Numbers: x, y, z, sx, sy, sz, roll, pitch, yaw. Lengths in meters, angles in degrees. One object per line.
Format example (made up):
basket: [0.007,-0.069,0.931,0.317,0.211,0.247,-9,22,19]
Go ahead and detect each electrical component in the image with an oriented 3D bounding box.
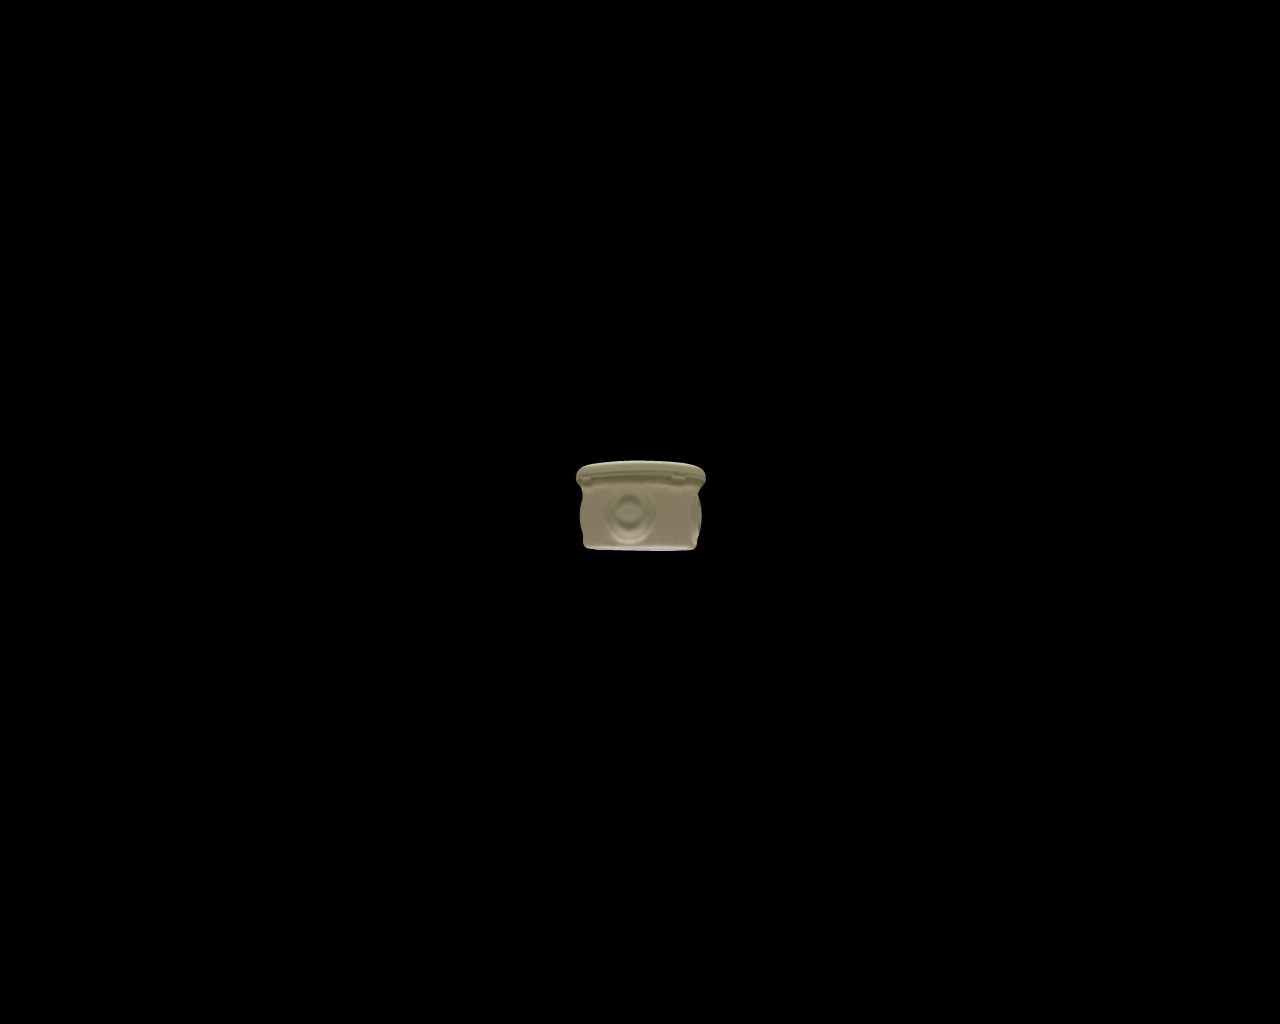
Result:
electrical component: [0.001,-0.003,0.650,0.080,0.051,0.080,0,-3,0]
